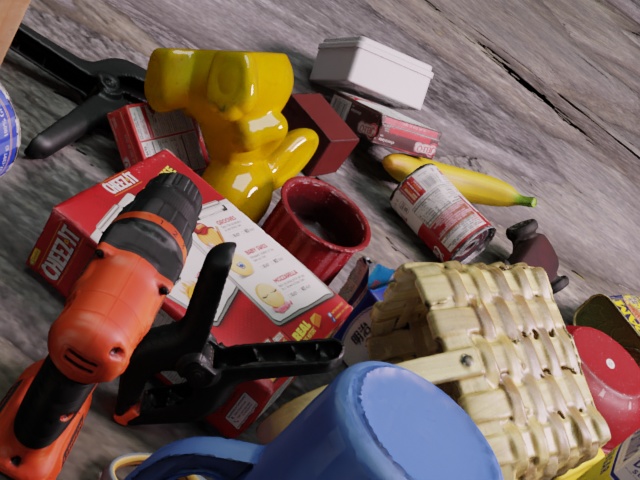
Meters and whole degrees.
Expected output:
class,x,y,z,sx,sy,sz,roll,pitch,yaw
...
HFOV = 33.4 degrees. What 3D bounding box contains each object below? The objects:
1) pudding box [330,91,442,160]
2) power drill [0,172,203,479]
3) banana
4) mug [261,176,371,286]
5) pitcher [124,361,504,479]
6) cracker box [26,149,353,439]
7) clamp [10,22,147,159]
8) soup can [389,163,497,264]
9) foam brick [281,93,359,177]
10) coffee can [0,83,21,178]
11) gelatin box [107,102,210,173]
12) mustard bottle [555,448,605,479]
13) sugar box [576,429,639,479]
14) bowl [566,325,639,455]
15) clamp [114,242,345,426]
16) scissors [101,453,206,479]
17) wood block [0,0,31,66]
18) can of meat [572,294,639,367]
class,x,y,z,sx,sy,sz,roll,pitch,yaw
pudding box,0.072,-0.131,1.224,0.089,0.039,0.114,14,14,-34
power drill,-0.144,0.058,0.669,0.057,0.188,0.184,31,34,-7
banana,0.153,-0.071,1.243,0.197,0.070,0.037,12,80,-18
mug,-0.006,0.001,0.974,0.117,0.082,0.093,-14,57,-51
pitcher,-0.022,0.174,0.582,0.149,0.243,0.145,16,34,-40
cracker box,-0.099,0.038,0.850,0.214,0.072,0.164,39,30,6
clamp,-0.213,-0.144,0.999,0.209,0.036,0.164,-5,60,-49
soup can,0.132,-0.026,1.156,0.102,0.069,0.068,49,34,20
foam brick,-0.006,-0.115,1.152,0.051,0.053,0.078,-9,54,-49
coffee can,-0.297,-0.065,0.759,0.103,0.103,0.140,39,32,3
gelatin box,-0.147,-0.090,0.979,0.089,0.030,0.073,-23,96,-54
mustard bottle,0.174,0.143,0.989,0.096,0.058,0.192,-6,52,-48
sugar box,0.227,0.204,0.848,0.048,0.176,0.093,44,33,12
bowl,0.280,0.141,1.097,0.162,0.055,0.162,25,34,-19
clamp,-0.070,0.084,0.731,0.120,0.172,0.039,40,32,-14
scissors,-0.056,0.197,0.737,0.201,0.016,0.096,20,37,-25
wood block,-0.291,-0.229,0.878,0.090,0.206,0.090,1,47,-44
can of meat,0.348,0.109,1.204,0.083,0.058,0.102,0,47,-48
